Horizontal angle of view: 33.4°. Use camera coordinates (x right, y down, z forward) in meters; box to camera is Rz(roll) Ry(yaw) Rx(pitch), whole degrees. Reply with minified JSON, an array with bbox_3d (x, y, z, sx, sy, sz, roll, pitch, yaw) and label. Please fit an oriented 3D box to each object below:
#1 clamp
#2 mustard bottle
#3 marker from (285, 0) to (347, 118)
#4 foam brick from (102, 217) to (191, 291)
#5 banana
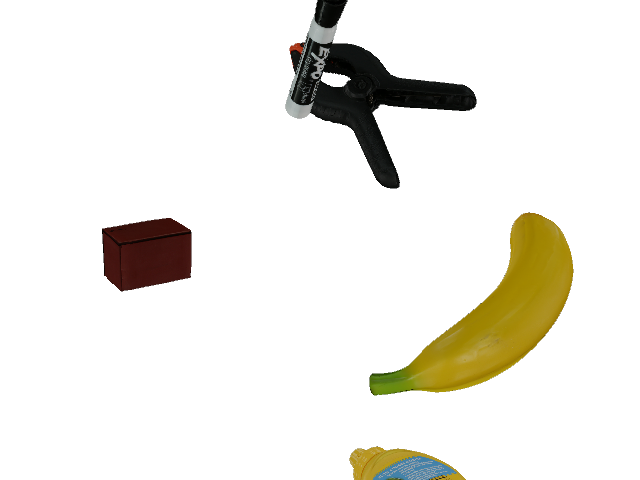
[{"bbox_3d":[0.049,-0.130,0.940,0.120,0.172,0.039,-35,-25,-21],"label":"clamp"},{"bbox_3d":[0.089,0.230,0.929,0.096,0.058,0.192,-18,28,-31],"label":"mustard bottle"},{"bbox_3d":[-0.003,-0.127,0.721,0.020,0.020,0.121,0,-32,-15],"label":"marker"},{"bbox_3d":[-0.175,0.013,1.077,0.078,0.051,0.053,-11,22,-28],"label":"foam brick"},{"bbox_3d":[0.105,0.031,0.606,0.070,0.037,0.197,15,34,31],"label":"banana"}]
